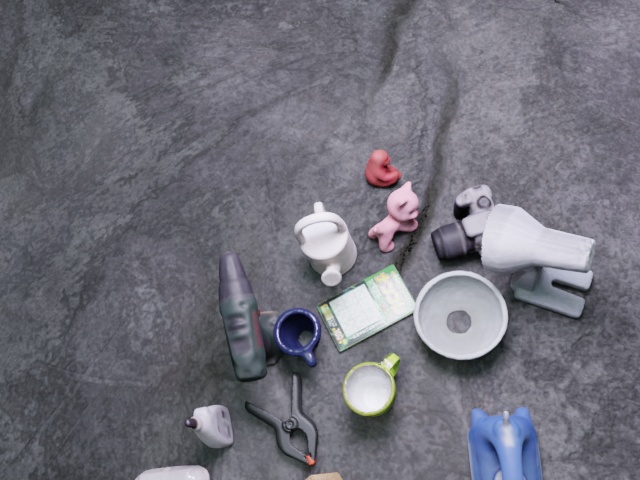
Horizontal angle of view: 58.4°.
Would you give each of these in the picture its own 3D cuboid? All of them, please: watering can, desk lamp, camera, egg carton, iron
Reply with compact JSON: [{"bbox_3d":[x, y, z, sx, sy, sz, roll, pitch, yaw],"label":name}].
[{"bbox_3d":[0.012,0.003,1.113,0.101,0.194,0.172,-34,66,-2],"label":"watering can"},{"bbox_3d":[0.387,0.033,1.009,0.202,0.214,0.118,18,74,18],"label":"desk lamp"},{"bbox_3d":[0.284,-0.025,1.116,0.136,0.101,0.143,-17,66,5],"label":"camera"},{"bbox_3d":[-0.275,0.476,1.060,0.150,0.069,0.107,-11,67,8],"label":"egg carton"},{"bbox_3d":[0.308,0.401,0.923,0.118,0.142,0.258,-6,68,10],"label":"iron"}]

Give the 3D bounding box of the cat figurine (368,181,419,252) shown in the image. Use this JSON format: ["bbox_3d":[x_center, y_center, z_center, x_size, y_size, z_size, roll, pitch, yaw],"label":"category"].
[{"bbox_3d":[0.151,-0.050,1.145,0.128,0.118,0.067,-43,66,-6],"label":"cat figurine"}]

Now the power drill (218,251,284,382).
[{"bbox_3d":[-0.130,0.156,1.077,0.075,0.209,0.229,-15,67,7],"label":"power drill"}]

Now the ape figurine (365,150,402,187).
[{"bbox_3d":[0.128,-0.157,1.206,0.076,0.092,0.077,-17,66,6],"label":"ape figurine"}]

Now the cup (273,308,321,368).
[{"bbox_3d":[-0.029,0.196,1.101,0.091,0.095,0.117,-29,66,0],"label":"cup"}]

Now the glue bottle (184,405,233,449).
[{"bbox_3d":[-0.206,0.337,1.042,0.037,0.173,0.078,-16,67,6],"label":"glue bottle"}]

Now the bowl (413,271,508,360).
[{"bbox_3d":[0.261,0.146,1.069,0.167,0.075,0.167,-4,68,11],"label":"bowl"}]
